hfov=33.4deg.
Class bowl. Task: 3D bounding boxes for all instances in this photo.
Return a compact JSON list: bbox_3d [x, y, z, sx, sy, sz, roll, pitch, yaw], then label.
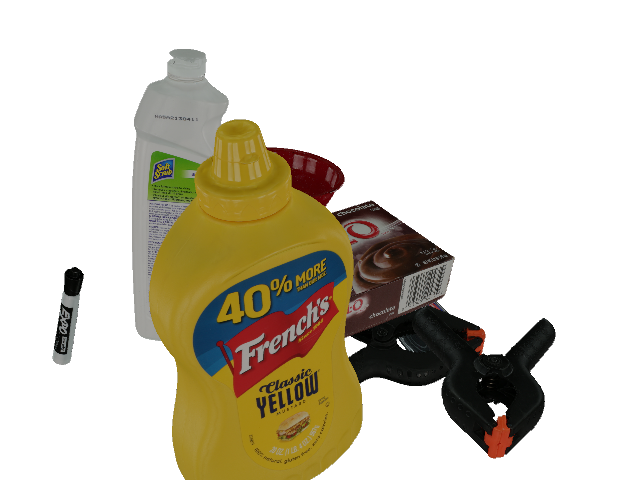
[{"bbox_3d":[-0.054,-0.060,1.307,0.162,0.055,0.162,5,26,-3],"label":"bowl"}]

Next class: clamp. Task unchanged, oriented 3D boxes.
[{"bbox_3d":[0.054,0.108,1.035,0.210,0.164,0.036,4,-43,2],"label":"clamp"},{"bbox_3d":[0.145,0.107,0.853,0.120,0.039,0.171,-4,33,-4],"label":"clamp"}]

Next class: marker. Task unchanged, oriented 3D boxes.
[{"bbox_3d":[-0.255,0.076,1.080,0.020,0.121,0.020,12,35,-8],"label":"marker"}]

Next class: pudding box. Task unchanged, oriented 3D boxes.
[{"bbox_3d":[0.018,0.019,0.717,0.113,0.039,0.090,-16,38,-34],"label":"pudding box"}]

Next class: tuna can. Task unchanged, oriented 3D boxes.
[{"bbox_3d":[0.123,0.105,1.252,0.033,0.086,0.086,-36,17,-24],"label":"tuna can"}]

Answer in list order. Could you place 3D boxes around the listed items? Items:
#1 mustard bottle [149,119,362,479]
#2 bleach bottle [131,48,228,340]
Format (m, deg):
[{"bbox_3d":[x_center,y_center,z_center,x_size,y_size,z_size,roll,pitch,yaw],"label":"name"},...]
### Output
[{"bbox_3d":[-0.029,0.032,0.491,0.096,0.192,0.058,-21,38,-23],"label":"mustard bottle"},{"bbox_3d":[-0.108,-0.036,0.907,0.102,0.251,0.068,2,25,-8],"label":"bleach bottle"}]
